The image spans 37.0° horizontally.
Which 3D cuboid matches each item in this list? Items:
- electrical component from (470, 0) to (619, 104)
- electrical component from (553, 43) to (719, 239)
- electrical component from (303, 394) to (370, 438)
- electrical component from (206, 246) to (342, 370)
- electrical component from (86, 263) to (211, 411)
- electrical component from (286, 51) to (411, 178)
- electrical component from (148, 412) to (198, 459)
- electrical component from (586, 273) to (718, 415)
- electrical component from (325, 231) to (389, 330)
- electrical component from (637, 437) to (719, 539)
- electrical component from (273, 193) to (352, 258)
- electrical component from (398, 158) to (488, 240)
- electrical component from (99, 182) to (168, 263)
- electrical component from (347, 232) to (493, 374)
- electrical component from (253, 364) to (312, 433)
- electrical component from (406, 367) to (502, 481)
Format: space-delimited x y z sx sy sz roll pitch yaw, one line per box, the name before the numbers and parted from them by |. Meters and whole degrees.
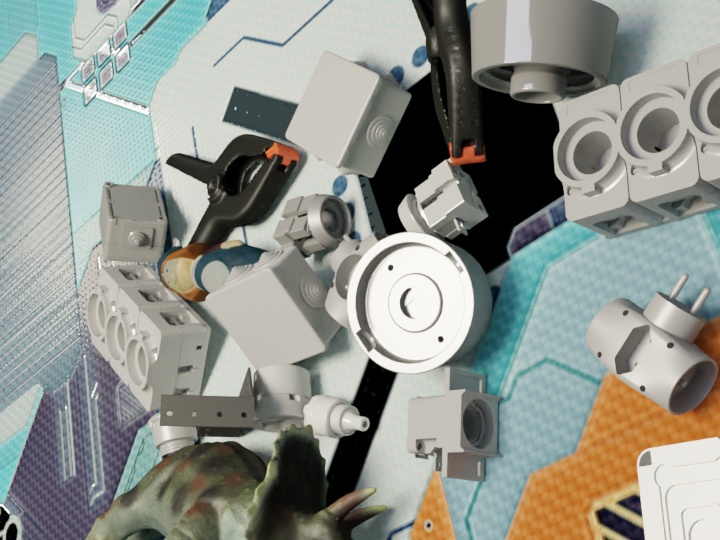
electrical component | 0.133 -0.156 0.789 0.108 0.108 0.060 1 84 46
electrical component | 0.210 -0.086 0.716 0.150 0.062 0.089 -17 66 42
electrical component | -0.018 0.125 0.904 0.061 0.035 0.035 4 81 44
electrical component | -0.073 0.035 0.948 0.100 0.099 0.048 -23 17 39
electrical component | -0.220 0.066 1.092 0.150 0.062 0.089 37 123 45
electrical component | -0.010 -0.139 0.969 0.100 0.048 0.099 35 103 46
electrical component | -0.179 0.168 1.051 0.048 0.048 0.062 -30 64 36
electrical component | 0.199 0.040 0.701 0.077 0.043 0.079 42 108 44
electrical component | 0.000 0.000 0.918 0.077 0.044 0.079 -56 46 18
electrical component | 0.216 0.159 0.635 0.078 0.057 0.113 -20 63 41
electrical component | -0.041 -0.042 0.970 0.055 0.048 0.066 -13 47 41
electrical component | 0.065 -0.050 0.867 0.055 0.048 0.066 -36 54 24
electrical component | -0.243 -0.044 1.149 0.096 0.062 0.061 -116 35 -54
electrical component | 0.051 0.026 0.839 0.108 0.060 0.108 -1 87 29
electrical component | -0.069 0.113 0.946 0.055 0.055 0.047 -24 58 39
electrical component | 0.069 0.117 0.811 0.064 0.042 0.081 -12 68 45
